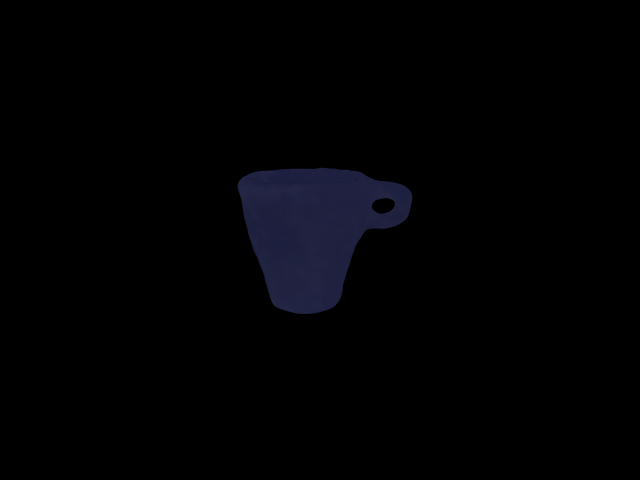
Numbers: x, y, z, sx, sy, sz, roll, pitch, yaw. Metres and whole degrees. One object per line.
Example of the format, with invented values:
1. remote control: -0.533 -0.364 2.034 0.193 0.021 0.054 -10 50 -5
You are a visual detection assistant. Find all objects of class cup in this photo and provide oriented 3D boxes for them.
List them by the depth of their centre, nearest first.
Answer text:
1. cup: 0.004 0.001 0.400 0.117 0.095 0.092 1 15 5
